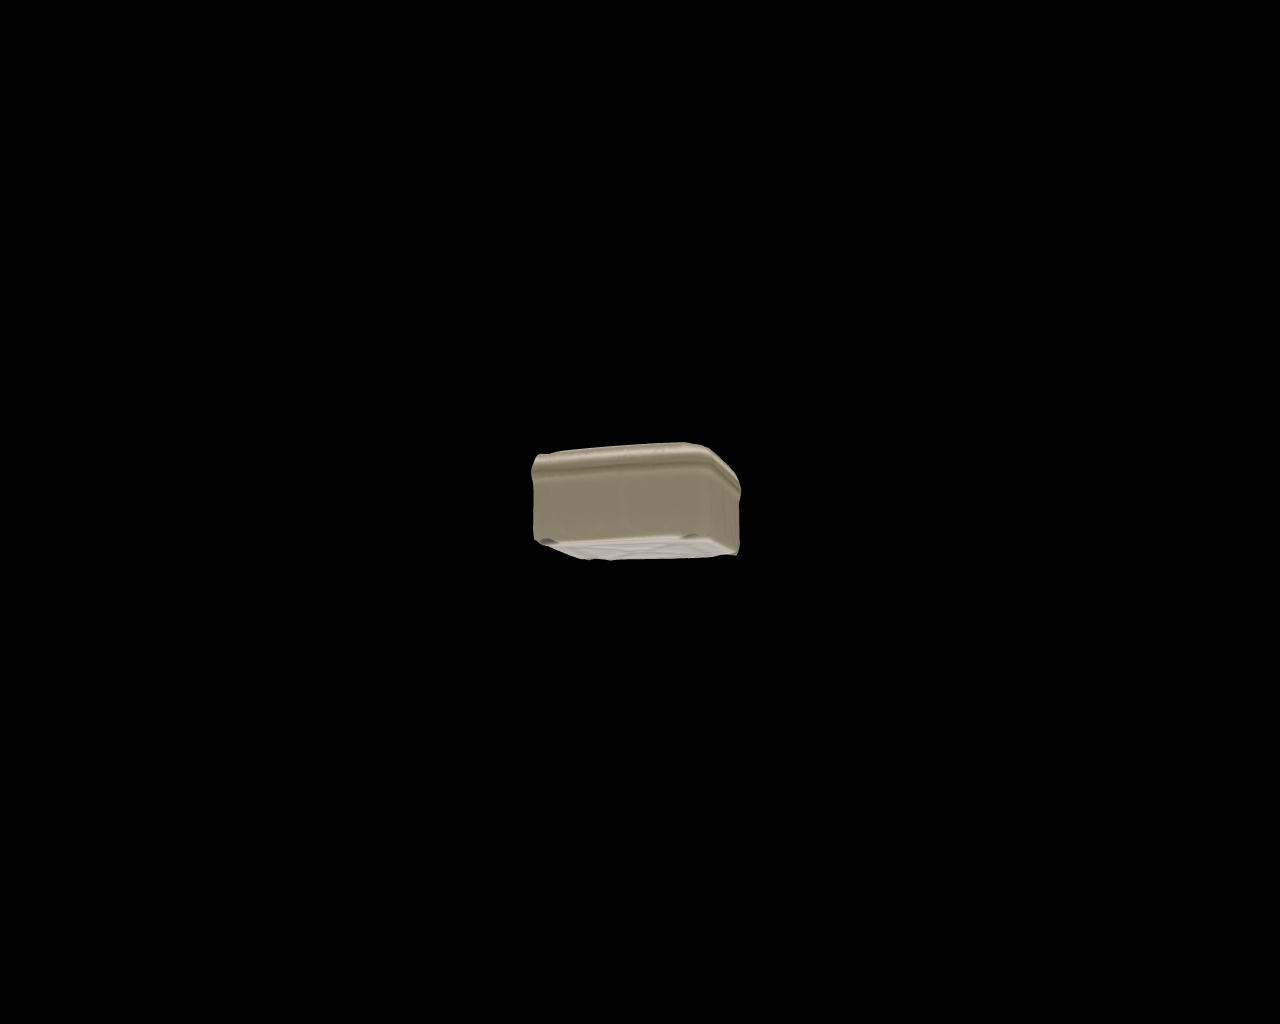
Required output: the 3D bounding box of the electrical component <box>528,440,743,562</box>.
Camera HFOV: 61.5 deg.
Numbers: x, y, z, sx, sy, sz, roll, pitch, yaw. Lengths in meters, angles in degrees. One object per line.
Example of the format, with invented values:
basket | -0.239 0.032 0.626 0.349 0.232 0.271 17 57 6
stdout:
electrical component | 0.001 -0.003 0.650 0.109 0.056 0.108 -3 -10 15
